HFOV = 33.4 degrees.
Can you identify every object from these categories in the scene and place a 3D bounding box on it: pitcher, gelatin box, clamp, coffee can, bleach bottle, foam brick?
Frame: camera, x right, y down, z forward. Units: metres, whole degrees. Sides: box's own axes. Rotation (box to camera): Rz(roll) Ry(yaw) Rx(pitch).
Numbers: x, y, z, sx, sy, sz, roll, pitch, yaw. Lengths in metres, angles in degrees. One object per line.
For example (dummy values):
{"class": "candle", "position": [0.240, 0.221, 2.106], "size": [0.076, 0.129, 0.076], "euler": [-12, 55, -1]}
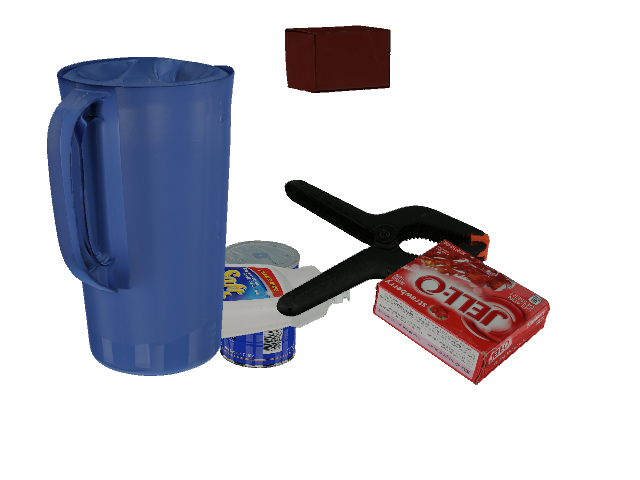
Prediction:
{"class": "pitcher", "position": [-0.139, -0.018, 0.837], "size": [0.149, 0.243, 0.145], "euler": [-5, 19, -18]}
{"class": "gelatin box", "position": [0.091, 0.043, 0.691], "size": [0.089, 0.030, 0.073], "euler": [33, 45, 30]}
{"class": "clamp", "position": [0.056, 0.013, 1.034], "size": [0.210, 0.164, 0.036], "euler": [6, -39, 6]}
{"class": "coffee can", "position": [-0.081, 0.083, 1.410], "size": [0.103, 0.140, 0.103], "euler": [2, 20, -1]}
{"class": "bleach bottle", "position": [-0.095, 0.062, 1.177], "size": [0.250, 0.068, 0.102], "euler": [-6, 36, -6]}
{"class": "foam brick", "position": [0.015, -0.156, 0.918], "size": [0.078, 0.051, 0.053], "euler": [-8, 18, -28]}
